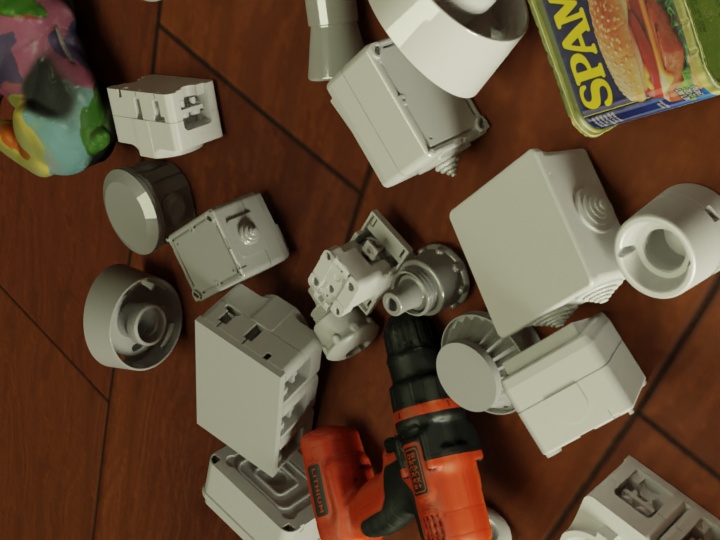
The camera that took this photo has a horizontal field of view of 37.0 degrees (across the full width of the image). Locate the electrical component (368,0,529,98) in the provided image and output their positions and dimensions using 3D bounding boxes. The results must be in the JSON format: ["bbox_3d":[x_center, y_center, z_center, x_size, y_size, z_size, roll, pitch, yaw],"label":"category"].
[{"bbox_3d":[0.048,-0.152,0.627,0.099,0.099,0.064,55,134,8],"label":"electrical component"}]

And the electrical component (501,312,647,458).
[{"bbox_3d":[0.132,0.064,0.665,0.062,0.096,0.061,-33,85,21],"label":"electrical component"}]

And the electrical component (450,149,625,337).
[{"bbox_3d":[0.112,-0.017,0.656,0.100,0.048,0.099,-39,68,50],"label":"electrical component"}]

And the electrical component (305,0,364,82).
[{"bbox_3d":[-0.018,-0.164,0.731,0.044,0.044,0.065,9,113,44],"label":"electrical component"}]

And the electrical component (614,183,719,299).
[{"bbox_3d":[0.176,-0.015,0.603,0.055,0.047,0.055,25,128,36],"label":"electrical component"}]

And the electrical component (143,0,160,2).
[{"bbox_3d":[-0.141,-0.258,0.793,0.108,0.060,0.108,25,128,36],"label":"electrical component"}]

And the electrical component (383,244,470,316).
[{"bbox_3d":[0.042,0.012,0.750,0.048,0.062,0.048,25,128,36],"label":"electrical component"}]

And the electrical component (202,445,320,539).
[{"bbox_3d":[-0.080,0.207,0.980,0.113,0.078,0.057,37,131,27],"label":"electrical component"}]

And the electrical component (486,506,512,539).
[{"bbox_3d":[0.087,0.215,0.833,0.048,0.048,0.062,45,144,19],"label":"electrical component"}]

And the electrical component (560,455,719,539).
[{"bbox_3d":[0.204,0.206,0.687,0.150,0.062,0.089,36,134,28],"label":"electrical component"}]

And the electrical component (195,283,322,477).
[{"bbox_3d":[-0.085,0.092,0.911,0.089,0.062,0.150,32,142,19],"label":"electrical component"}]

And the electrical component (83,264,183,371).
[{"bbox_3d":[-0.219,0.046,1.025,0.064,0.099,0.099,10,119,37],"label":"electrical component"}]

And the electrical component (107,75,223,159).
[{"bbox_3d":[-0.163,-0.128,0.898,0.089,0.050,0.055,14,121,43],"label":"electrical component"}]

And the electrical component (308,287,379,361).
[{"bbox_3d":[-0.018,0.037,0.844,0.062,0.048,0.048,57,141,16],"label":"electrical component"}]

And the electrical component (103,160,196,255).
[{"bbox_3d":[-0.190,-0.058,0.967,0.080,0.051,0.080,25,128,36],"label":"electrical component"}]

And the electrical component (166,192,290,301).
[{"bbox_3d":[-0.103,-0.022,0.886,0.096,0.061,0.061,-24,92,51],"label":"electrical component"}]

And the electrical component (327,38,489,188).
[{"bbox_3d":[0.032,-0.099,0.698,0.061,0.062,0.096,-33,86,51],"label":"electrical component"}]

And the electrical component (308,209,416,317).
[{"bbox_3d":[0.000,0.000,0.787,0.042,0.064,0.081,48,138,15],"label":"electrical component"}]
